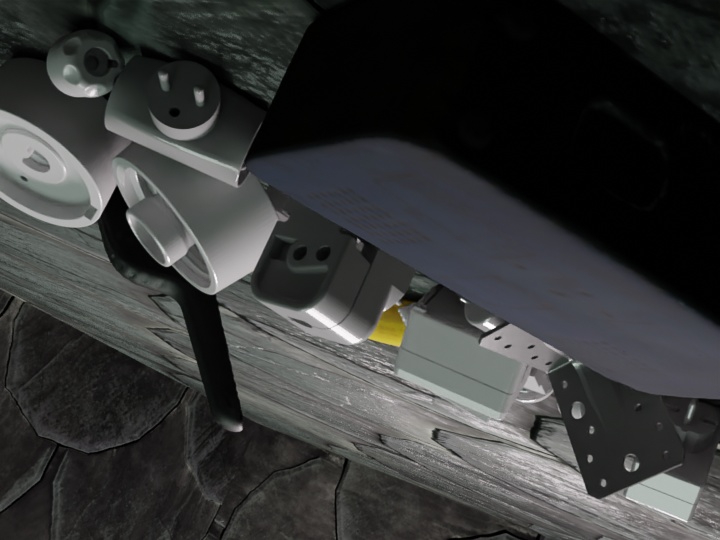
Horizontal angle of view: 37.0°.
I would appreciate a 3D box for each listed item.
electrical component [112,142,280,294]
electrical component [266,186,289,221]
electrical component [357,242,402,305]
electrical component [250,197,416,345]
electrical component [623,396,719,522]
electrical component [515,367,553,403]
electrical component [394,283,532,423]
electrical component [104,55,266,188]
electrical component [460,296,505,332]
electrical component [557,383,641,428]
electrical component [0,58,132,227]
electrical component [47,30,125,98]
[{"bbox_3d":[-0.102,-0.035,0.637,0.108,0.060,0.108,43,158,22],"label":"electrical component"},{"bbox_3d":[-0.037,-0.037,0.656,0.046,0.040,0.040,31,167,-6],"label":"electrical component"},{"bbox_3d":[0.000,0.000,0.705,0.077,0.043,0.079,7,151,41],"label":"electrical component"},{"bbox_3d":[-0.008,-0.012,0.574,0.054,0.095,0.059,13,163,40],"label":"electrical component"},{"bbox_3d":[0.221,0.112,0.734,0.047,0.083,0.075,20,129,19],"label":"electrical component"},{"bbox_3d":[0.119,0.067,0.782,0.066,0.048,0.055,17,158,30],"label":"electrical component"},{"bbox_3d":[0.067,0.053,0.723,0.096,0.061,0.062,23,-155,15],"label":"electrical component"},{"bbox_3d":[-0.090,-0.083,0.555,0.077,0.043,0.079,24,166,1],"label":"electrical component"},{"bbox_3d":[0.101,0.029,0.668,0.078,0.040,0.040,30,166,-26],"label":"electrical component"},{"bbox_3d":[0.179,0.096,0.788,0.055,0.045,0.045,12,162,46],"label":"electrical component"},{"bbox_3d":[-0.197,-0.085,0.681,0.108,0.060,0.108,19,148,13],"label":"electrical component"},{"bbox_3d":[-0.152,-0.110,0.579,0.035,0.035,0.061,32,167,-33],"label":"electrical component"}]
